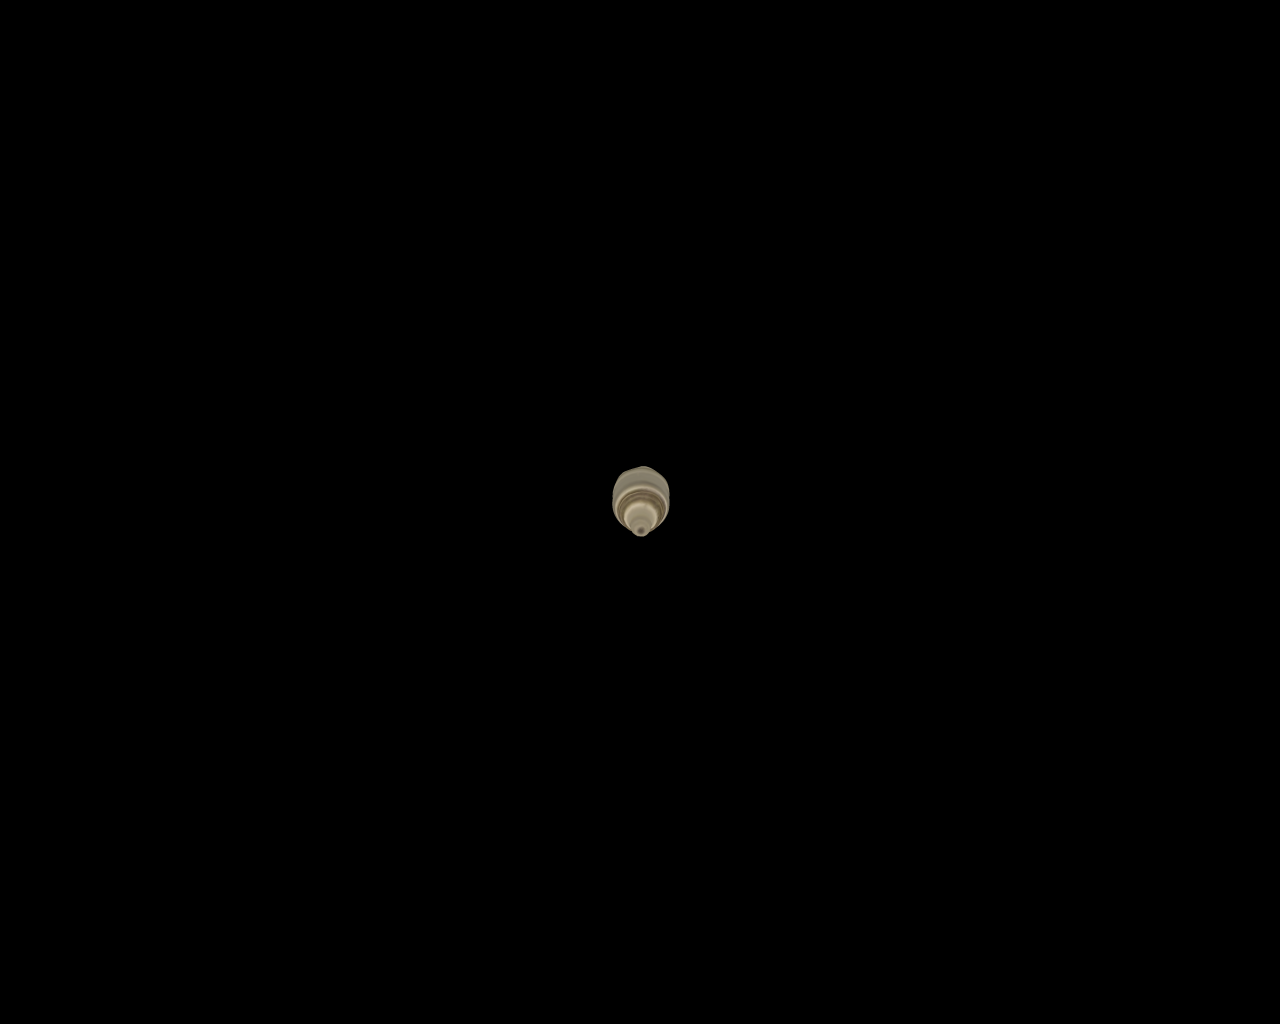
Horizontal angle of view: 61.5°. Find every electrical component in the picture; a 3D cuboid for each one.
[{"bbox_3d":[0.001,-0.003,0.650,0.035,0.035,0.061,0,27,0],"label":"electrical component"}]
